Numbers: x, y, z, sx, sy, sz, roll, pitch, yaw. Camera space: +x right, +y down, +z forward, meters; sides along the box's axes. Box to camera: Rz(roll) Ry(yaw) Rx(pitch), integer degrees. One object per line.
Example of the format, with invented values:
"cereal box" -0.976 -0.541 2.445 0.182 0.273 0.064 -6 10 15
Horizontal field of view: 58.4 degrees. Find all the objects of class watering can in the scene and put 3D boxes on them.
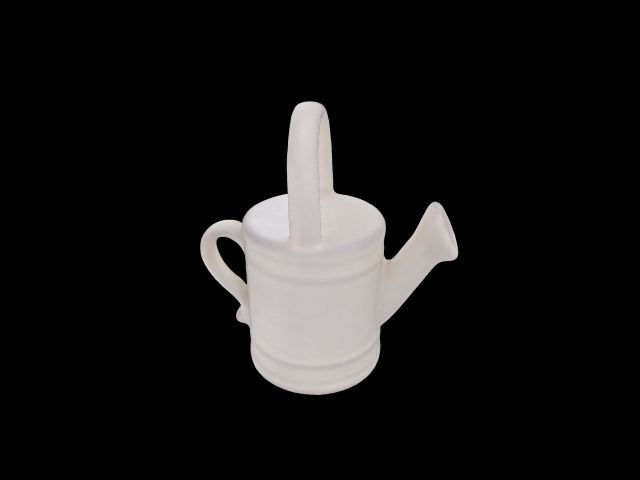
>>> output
"watering can" 0.004 0.000 0.402 0.173 0.194 0.100 -6 28 -12
